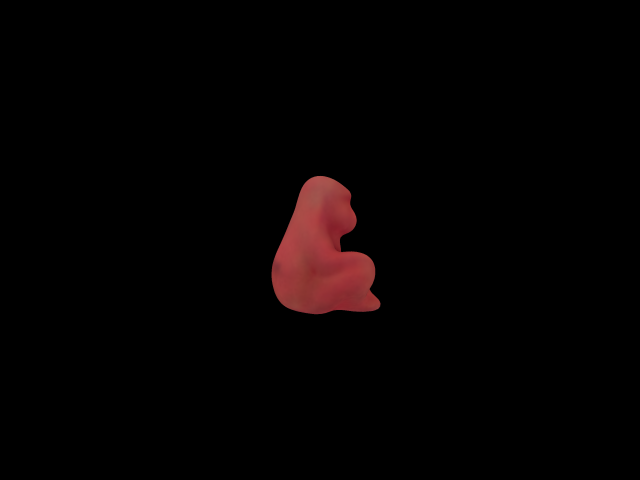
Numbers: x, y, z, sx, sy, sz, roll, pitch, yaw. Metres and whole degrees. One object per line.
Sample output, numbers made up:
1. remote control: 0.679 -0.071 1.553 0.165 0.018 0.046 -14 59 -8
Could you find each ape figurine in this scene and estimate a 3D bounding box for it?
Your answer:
1. ape figurine: 0.004 0.001 0.400 0.076 0.092 0.077 -1 15 -4
